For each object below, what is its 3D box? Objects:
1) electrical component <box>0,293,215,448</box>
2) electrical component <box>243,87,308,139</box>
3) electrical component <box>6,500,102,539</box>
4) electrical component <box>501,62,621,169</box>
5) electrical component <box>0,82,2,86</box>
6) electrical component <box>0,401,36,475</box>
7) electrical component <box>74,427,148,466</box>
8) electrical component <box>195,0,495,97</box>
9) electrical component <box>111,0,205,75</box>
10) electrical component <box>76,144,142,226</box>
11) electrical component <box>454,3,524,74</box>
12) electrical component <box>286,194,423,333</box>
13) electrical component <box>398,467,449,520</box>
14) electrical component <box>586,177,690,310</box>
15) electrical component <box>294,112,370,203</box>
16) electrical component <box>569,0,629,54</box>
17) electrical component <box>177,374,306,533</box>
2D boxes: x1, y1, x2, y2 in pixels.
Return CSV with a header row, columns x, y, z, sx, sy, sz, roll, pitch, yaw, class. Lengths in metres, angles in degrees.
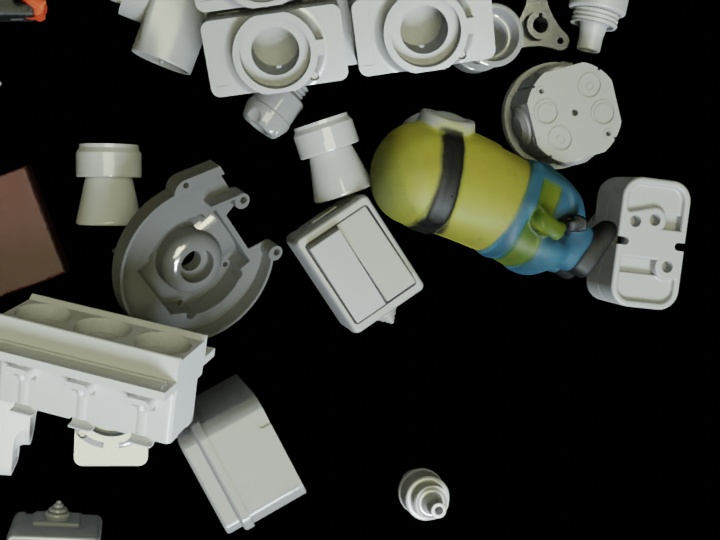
x,y,z,sx,sy,sz,roll,pitch,yaw,class
-0.164,0.063,0.675,0.121,0.078,0.063,12,108,11,electrical component
-0.054,-0.125,0.765,0.035,0.035,0.061,37,84,-12,electrical component
-0.214,0.210,0.746,0.062,0.061,0.096,5,94,-12,electrical component
0.150,-0.115,0.798,0.080,0.051,0.080,-1,95,-11,electrical component
-0.268,-0.117,0.720,0.040,0.040,0.046,35,81,-12,electrical component
-0.251,0.090,0.734,0.056,0.050,0.089,6,93,-12,electrical component
-0.171,0.087,0.747,0.050,0.056,0.089,2,94,-12,electrical component
-0.012,-0.180,0.699,0.186,0.060,0.105,-8,112,-1,electrical component
-0.140,-0.185,0.737,0.079,0.043,0.077,21,90,-12,electrical component
-0.173,-0.059,0.741,0.045,0.045,0.055,0,94,-11,electrical component
0.088,-0.167,0.779,0.045,0.055,0.045,-1,95,-11,electrical component
0.000,0.000,0.772,0.062,0.061,0.096,-34,101,-7,electrical component
0.050,0.169,0.795,0.035,0.061,0.035,-1,95,-12,electrical component
0.207,-0.021,0.813,0.054,0.059,0.095,6,93,-12,electrical component
-0.020,-0.080,0.770,0.045,0.045,0.055,-20,98,-9,electrical component
0.177,-0.194,0.801,0.043,0.043,0.062,11,94,-12,electrical component
-0.087,0.124,0.738,0.057,0.113,0.078,-28,99,-11,electrical component
